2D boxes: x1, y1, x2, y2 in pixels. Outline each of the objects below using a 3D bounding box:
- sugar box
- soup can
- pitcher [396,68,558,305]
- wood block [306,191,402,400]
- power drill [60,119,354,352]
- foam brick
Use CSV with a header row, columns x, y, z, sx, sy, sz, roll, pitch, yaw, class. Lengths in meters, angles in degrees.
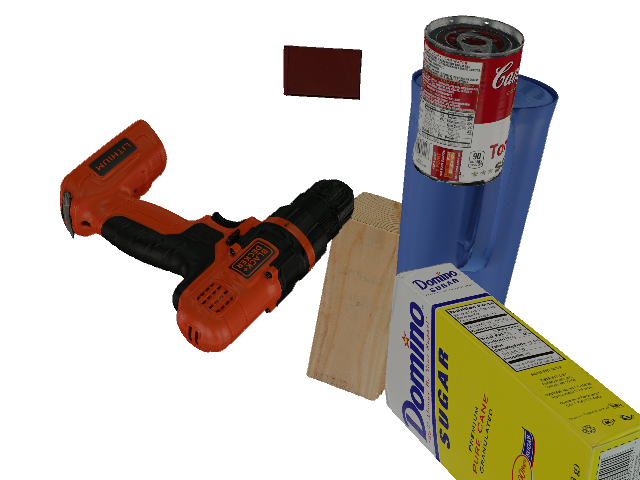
x,y,z,sx,sy,sz,roll,pitch,yaw,class
0.095,0.091,0.563,0.048,0.093,0.176,-11,29,-27,sugar box
0.102,-0.098,0.751,0.068,0.102,0.068,2,32,-2,soup can
0.138,-0.033,1.004,0.145,0.243,0.148,24,29,35,pitcher
0.056,0.063,1.213,0.090,0.206,0.090,18,24,17,wood block
-0.089,-0.020,0.818,0.188,0.057,0.184,30,52,21,power drill
0.001,-0.173,1.101,0.078,0.051,0.053,2,10,-6,foam brick
